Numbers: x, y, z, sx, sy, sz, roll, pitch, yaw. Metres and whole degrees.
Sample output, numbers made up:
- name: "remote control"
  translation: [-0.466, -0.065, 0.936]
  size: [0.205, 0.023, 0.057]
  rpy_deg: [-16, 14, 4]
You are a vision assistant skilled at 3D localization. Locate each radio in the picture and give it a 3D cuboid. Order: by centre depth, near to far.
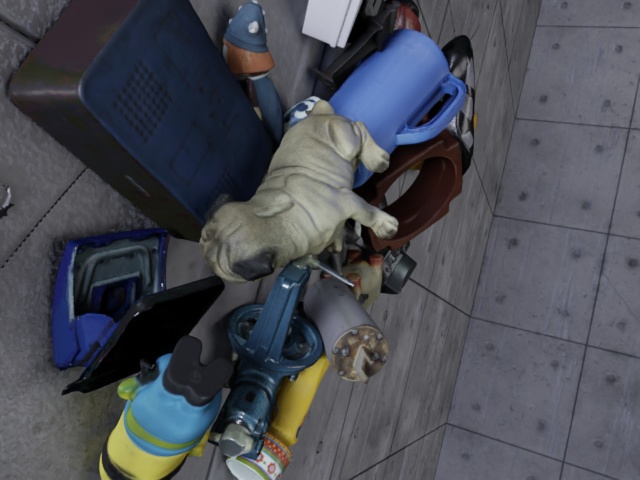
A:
- name: "radio"
  translation: [-0.127, -0.098, 0.460]
  size: [0.229, 0.073, 0.131]
  rpy_deg: [58, 48, -59]

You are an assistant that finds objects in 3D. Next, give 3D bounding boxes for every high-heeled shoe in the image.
- name: "high-heeled shoe"
  translation: [0.242, -0.231, 0.955]
  size: [0.145, 0.086, 0.248]
  rpy_deg: [-66, 152, -24]

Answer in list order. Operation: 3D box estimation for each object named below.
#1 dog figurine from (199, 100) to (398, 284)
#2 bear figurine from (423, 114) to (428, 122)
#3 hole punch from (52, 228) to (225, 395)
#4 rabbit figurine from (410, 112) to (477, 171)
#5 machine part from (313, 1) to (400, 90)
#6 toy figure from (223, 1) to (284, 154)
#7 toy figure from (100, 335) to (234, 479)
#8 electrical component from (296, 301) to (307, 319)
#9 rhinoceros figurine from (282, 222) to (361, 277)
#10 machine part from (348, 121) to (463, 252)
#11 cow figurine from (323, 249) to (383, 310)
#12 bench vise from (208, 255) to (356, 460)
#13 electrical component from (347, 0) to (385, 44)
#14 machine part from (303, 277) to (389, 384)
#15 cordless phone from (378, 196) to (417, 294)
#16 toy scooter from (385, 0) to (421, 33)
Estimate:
- name: "dog figurine"
  translation: [-0.032, -0.053, 0.502]
  size: [0.190, 0.121, 0.172]
  rpy_deg: [-6, 71, -48]
- name: "bear figurine"
  translation: [0.171, -0.243, 1.013]
  size: [0.196, 0.132, 0.120]
  rpy_deg: [-17, 156, -31]
- name: "hole punch"
  translation: [-0.162, 0.055, 0.455]
  size: [0.115, 0.092, 0.142]
  rpy_deg: [-53, 166, 22]
- name: "rabbit figurine"
  translation: [0.255, -0.204, 1.187]
  size: [0.162, 0.122, 0.173]
  rpy_deg: [-59, 168, -31]
- name: "machine part"
  translation: [0.052, -0.259, 0.728]
  size: [0.139, 0.039, 0.084]
  rpy_deg: [-42, -178, -3]
- name: "toy figure"
  translation: [-0.071, -0.166, 0.564]
  size: [0.058, 0.064, 0.154]
  rpy_deg: [-18, 118, -19]
- name: "toy figure"
  translation: [-0.141, 0.160, 0.474]
  size: [0.089, 0.082, 0.180]
  rpy_deg: [-23, 156, -47]
- name: "electrical component"
  translation: [-0.033, 0.122, 0.814]
  size: [0.063, 0.021, 0.093]
  rpy_deg: [-31, 128, -58]
- name: "rhinoceros figurine"
  translation: [-0.002, -0.002, 0.779]
  size: [0.190, 0.073, 0.112]
  rpy_deg: [8, 83, -63]
- name: "machine part"
  translation: [0.138, -0.090, 0.910]
  size: [0.201, 0.087, 0.201]
  rpy_deg: [-35, 146, -7]
- name: "cow figurine"
  translation: [0.045, 0.108, 0.909]
  size: [0.195, 0.086, 0.127]
  rpy_deg: [-40, 129, -55]
- name: "bench vise"
  translation: [-0.060, 0.120, 0.615]
  size: [0.240, 0.129, 0.223]
  rpy_deg: [-69, 168, 23]
- name: "electrical component"
  translation: [0.062, -0.353, 0.779]
  size: [0.119, 0.048, 0.074]
  rpy_deg: [-69, 154, -16]
- name: "machine part"
  translation: [0.030, 0.114, 0.725]
  size: [0.243, 0.079, 0.079]
  rpy_deg: [-126, -142, -69]
- name: "cordless phone"
  translation: [0.116, 0.001, 1.037]
  size: [0.146, 0.089, 0.184]
  rpy_deg: [-48, 130, -46]
- name: "toy scooter"
  translation: [0.127, -0.305, 0.911]
  size: [0.183, 0.075, 0.135]
  rpy_deg: [58, 50, -63]
